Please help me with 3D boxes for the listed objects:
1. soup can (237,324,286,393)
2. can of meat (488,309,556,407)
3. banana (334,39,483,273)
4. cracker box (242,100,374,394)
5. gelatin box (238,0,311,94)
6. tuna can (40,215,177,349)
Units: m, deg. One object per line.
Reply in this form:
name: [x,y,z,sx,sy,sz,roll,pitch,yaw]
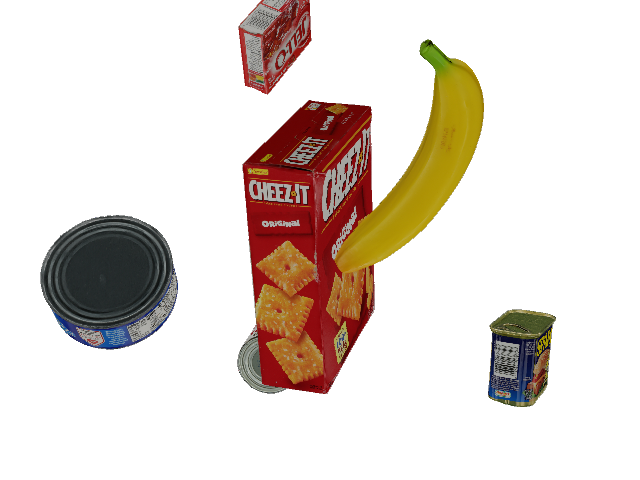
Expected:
soup can: [-0.047,0.117,1.163,0.068,0.068,0.102,0,16,11]
can of meat: [0.222,0.130,1.184,0.058,0.084,0.102,7,12,24]
banana: [0.069,-0.053,0.756,0.069,0.198,0.037,11,35,-13]
cracker box: [-0.002,0.003,0.955,0.072,0.214,0.164,7,28,17]
gelatin box: [-0.040,-0.194,1.005,0.030,0.089,0.073,23,-35,19]
tuna can: [-0.138,0.028,0.702,0.086,0.086,0.034,0,-33,2]
